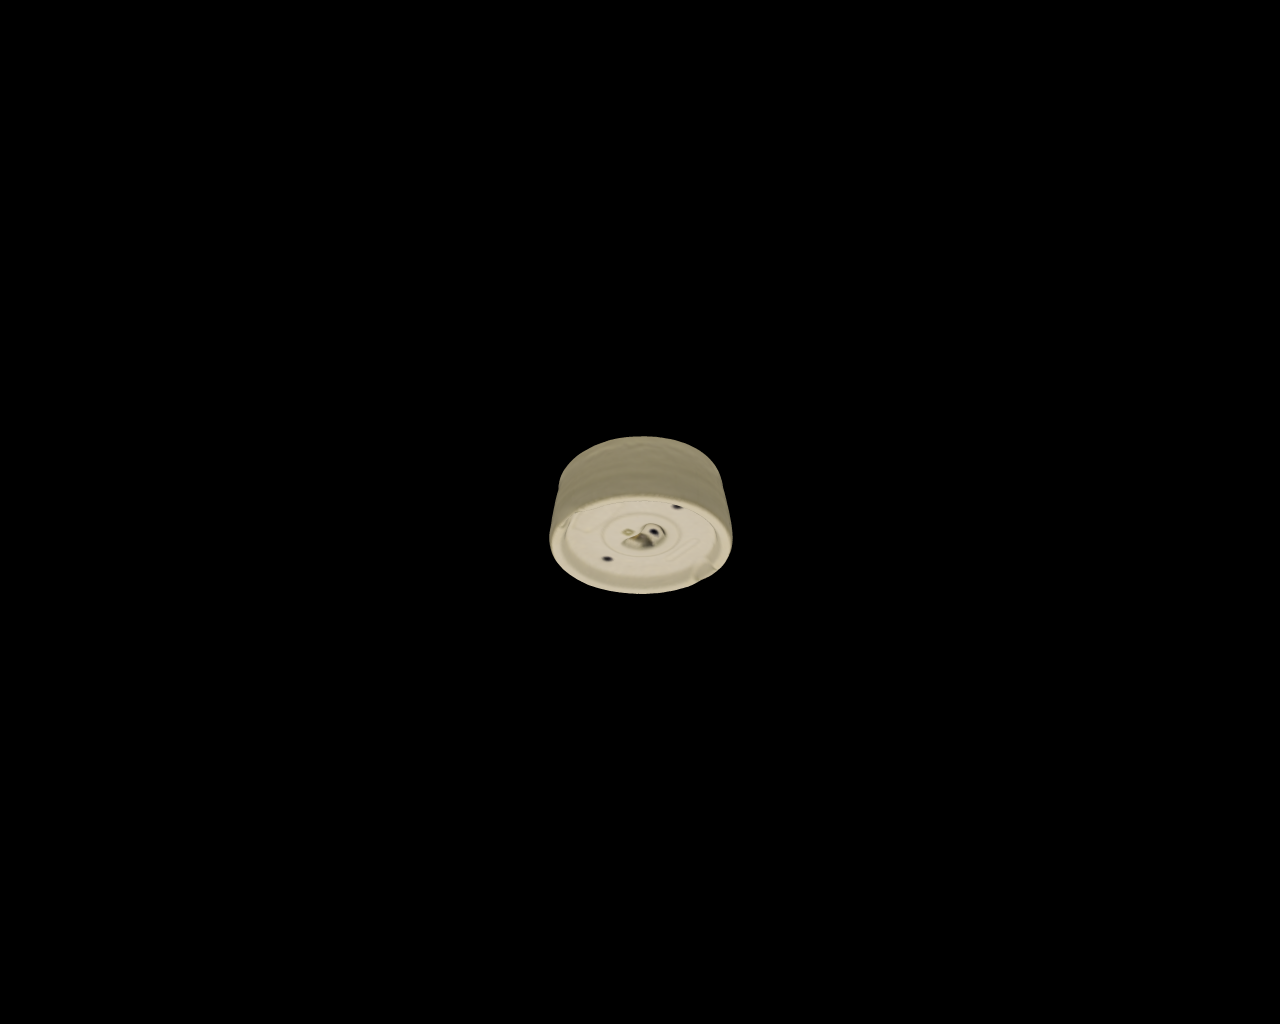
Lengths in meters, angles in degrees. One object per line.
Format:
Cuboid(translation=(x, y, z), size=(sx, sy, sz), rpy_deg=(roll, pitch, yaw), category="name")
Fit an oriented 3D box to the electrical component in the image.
Cuboid(translation=(0.001, -0.003, 0.650), size=(0.108, 0.060, 0.108), rpy_deg=(0, -35, 0), category="electrical component")
